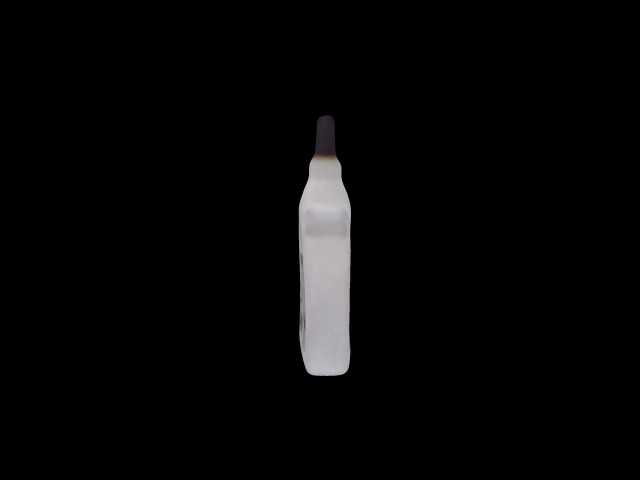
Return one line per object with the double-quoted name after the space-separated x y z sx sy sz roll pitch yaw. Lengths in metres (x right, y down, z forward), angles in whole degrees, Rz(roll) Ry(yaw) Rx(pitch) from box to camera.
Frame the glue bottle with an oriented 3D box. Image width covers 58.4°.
0.004 0.001 0.400 0.037 0.173 0.078 -1 15 -4 "glue bottle"
